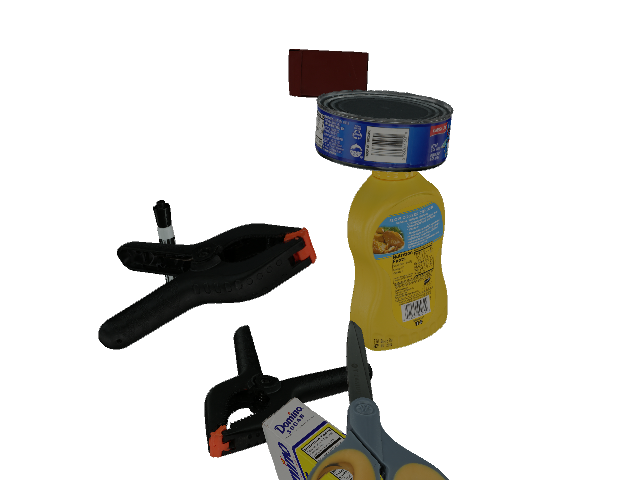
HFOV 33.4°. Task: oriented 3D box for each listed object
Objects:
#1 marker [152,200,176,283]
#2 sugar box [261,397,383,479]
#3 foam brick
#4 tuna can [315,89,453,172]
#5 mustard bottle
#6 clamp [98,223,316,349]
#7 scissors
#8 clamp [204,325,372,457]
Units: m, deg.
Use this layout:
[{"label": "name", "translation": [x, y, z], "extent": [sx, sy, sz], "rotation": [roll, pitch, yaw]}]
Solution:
[{"label": "marker", "translation": [-0.168, 0.012, 1.184], "extent": [0.020, 0.121, 0.020], "rotation": [-5, 26, 2]}, {"label": "sugar box", "translation": [0.029, 0.207, 0.851], "extent": [0.048, 0.093, 0.176], "rotation": [-37, 43, -28]}, {"label": "foam brick", "translation": [0.008, -0.181, 1.165], "extent": [0.078, 0.051, 0.053], "rotation": [0, 11, -16]}, {"label": "tuna can", "translation": [0.039, -0.070, 0.672], "extent": [0.086, 0.034, 0.086], "rotation": [3, 19, -1]}, {"label": "mustard bottle", "translation": [0.069, -0.001, 0.960], "extent": [0.096, 0.192, 0.058], "rotation": [-17, 26, -29]}, {"label": "clamp", "translation": [-0.090, 0.030, 0.813], "extent": [0.172, 0.039, 0.120], "rotation": [-12, 40, 17]}, {"label": "scissors", "translation": [0.043, 0.113, 0.626], "extent": [0.096, 0.016, 0.201], "rotation": [13, 31, 8]}, {"label": "clamp", "translation": [-0.047, 0.158, 1.096], "extent": [0.165, 0.036, 0.209], "rotation": [11, 27, 15]}]
